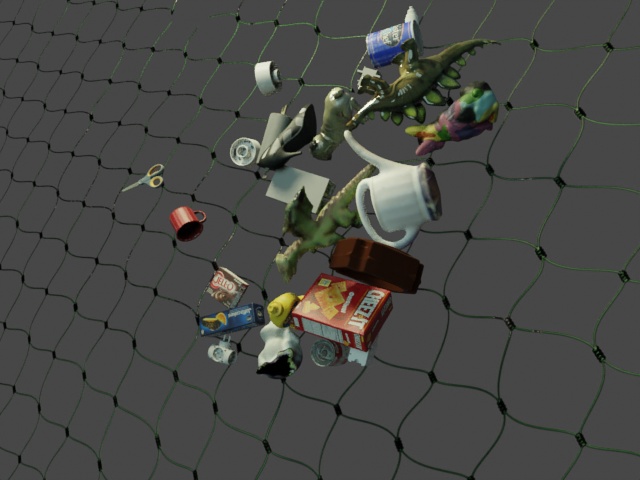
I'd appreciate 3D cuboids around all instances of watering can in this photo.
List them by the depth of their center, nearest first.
[{"bbox_3d":[0.193,-0.146,1.359,0.223,0.105,0.347,-15,93,21],"label":"watering can"}]

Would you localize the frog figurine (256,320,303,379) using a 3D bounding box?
[{"bbox_3d":[-0.117,0.302,1.441,0.136,0.121,0.163,-50,25,17],"label":"frog figurine"}]

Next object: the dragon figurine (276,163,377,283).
[{"bbox_3d":[0.004,-0.070,1.390,0.123,0.241,0.410,27,92,34],"label":"dragon figurine"}]
